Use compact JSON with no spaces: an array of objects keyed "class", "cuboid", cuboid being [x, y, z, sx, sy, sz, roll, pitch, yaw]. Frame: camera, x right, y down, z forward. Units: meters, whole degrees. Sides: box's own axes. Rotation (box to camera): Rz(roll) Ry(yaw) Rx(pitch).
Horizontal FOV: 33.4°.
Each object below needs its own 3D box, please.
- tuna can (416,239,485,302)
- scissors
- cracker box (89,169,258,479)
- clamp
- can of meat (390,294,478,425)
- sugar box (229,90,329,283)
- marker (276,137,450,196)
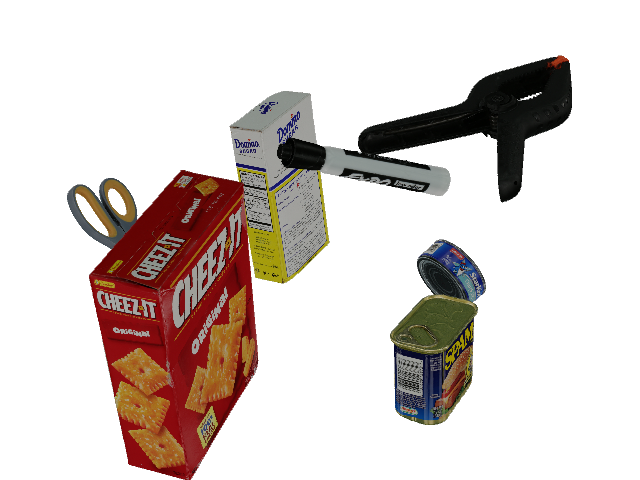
[{"class":"tuna can","cuboid":[0.157,0.042,1.291,0.033,0.086,0.086,-40,15,-19]},{"class":"scissors","cuboid":[-0.200,0.011,1.175,0.016,0.201,0.096,-28,20,33]},{"class":"cracker box","cuboid":[-0.117,0.073,0.929,0.072,0.214,0.164,11,38,17]},{"class":"clamp","cuboid":[0.160,-0.103,0.928,0.209,0.036,0.165,-30,39,-26]},{"class":"can of meat","cuboid":[0.107,0.112,1.003,0.058,0.084,0.101,11,29,27]},{"class":"sugar box","cuboid":[-0.039,-0.054,1.083,0.048,0.176,0.093,10,34,31]},{"class":"marker","cuboid":[0.028,-0.046,0.675,0.120,0.020,0.020,9,-4,-28]}]
